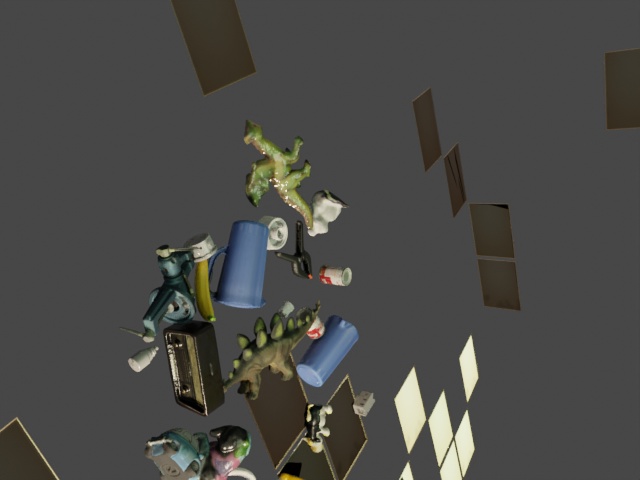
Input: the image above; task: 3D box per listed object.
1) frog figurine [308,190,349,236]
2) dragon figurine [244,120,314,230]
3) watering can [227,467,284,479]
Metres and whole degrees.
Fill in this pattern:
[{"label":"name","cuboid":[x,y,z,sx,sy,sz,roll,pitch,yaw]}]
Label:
[{"label":"frog figurine","cuboid":[0.006,-0.092,1.823,0.158,0.124,0.137,-53,157,14]},{"label":"dragon figurine","cuboid":[-0.141,-0.181,1.604,0.246,0.122,0.405,-28,110,-38]},{"label":"watering can","cuboid":[-0.235,0.784,1.494,0.343,0.104,0.227,33,66,-44]}]
